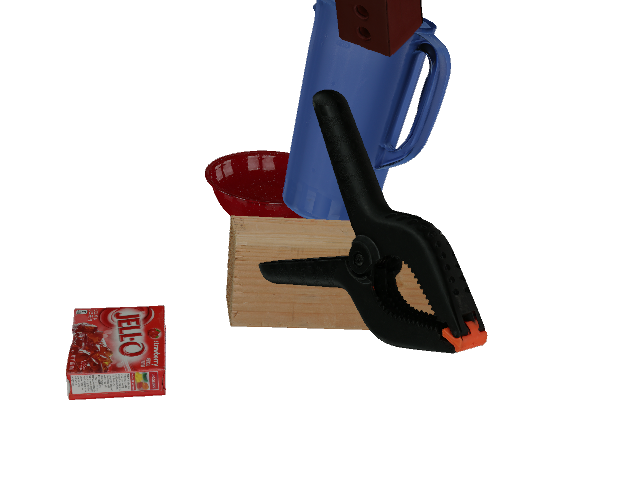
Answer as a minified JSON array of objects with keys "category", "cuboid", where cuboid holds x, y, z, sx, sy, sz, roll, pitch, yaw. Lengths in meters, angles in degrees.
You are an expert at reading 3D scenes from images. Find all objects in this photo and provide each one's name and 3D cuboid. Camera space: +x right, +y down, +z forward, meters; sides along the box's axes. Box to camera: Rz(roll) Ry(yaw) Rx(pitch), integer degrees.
[{"category":"foam brick","cuboid":[0.046,-0.196,0.848,0.053,0.051,0.078,25,-31,26]},{"category":"clamp","cuboid":[0.038,0.000,0.747,0.036,0.165,0.210,-11,34,-40]},{"category":"bowl","cuboid":[-0.061,-0.055,1.292,0.162,0.055,0.162,4,26,-2]},{"category":"wood block","cuboid":[0.012,0.033,1.064,0.206,0.091,0.090,3,17,-9]},{"category":"pitcher","cuboid":[0.042,-0.138,1.176,0.145,0.243,0.149,10,20,-9]},{"category":"gelatin box","cuboid":[-0.157,0.085,0.831,0.073,0.030,0.089,-2,30,-7]}]
